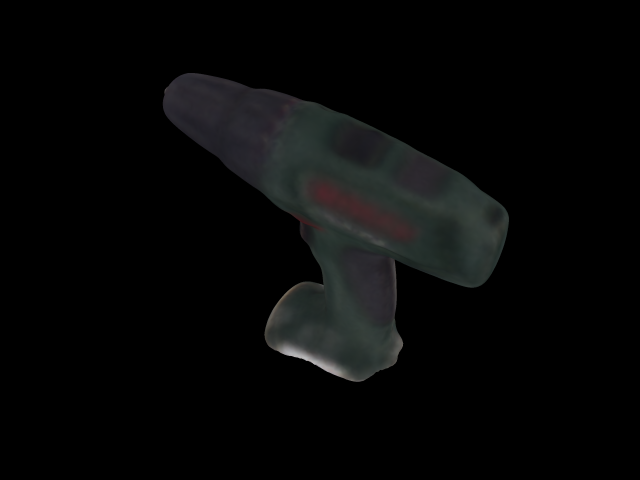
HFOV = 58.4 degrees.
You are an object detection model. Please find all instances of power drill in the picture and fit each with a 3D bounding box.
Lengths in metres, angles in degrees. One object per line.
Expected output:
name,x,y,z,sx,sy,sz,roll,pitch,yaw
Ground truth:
power drill,0.004,0.001,0.400,0.229,0.208,0.076,17,48,17
